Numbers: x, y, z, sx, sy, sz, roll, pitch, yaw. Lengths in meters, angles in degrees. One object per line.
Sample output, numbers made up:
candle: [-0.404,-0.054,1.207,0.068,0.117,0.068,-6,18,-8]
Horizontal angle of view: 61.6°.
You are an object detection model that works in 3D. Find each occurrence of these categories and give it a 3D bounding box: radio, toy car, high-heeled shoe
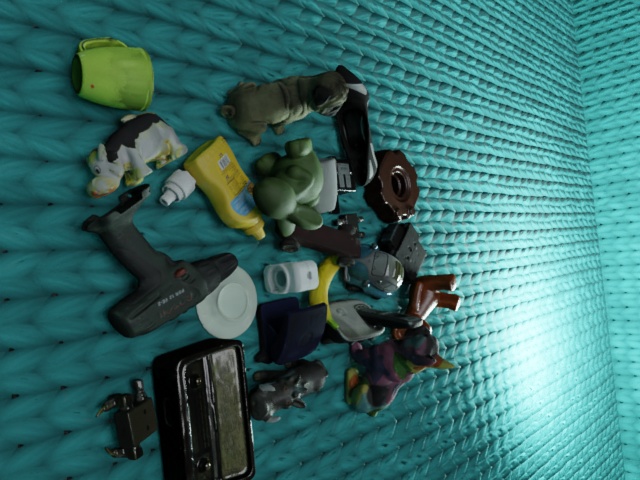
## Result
radio: [-0.182,0.279,0.850,0.131,0.073,0.229,-5,88,-47]
toy car: [0.130,0.073,1.188,0.161,0.103,0.109,32,63,-37]
high-heeled shoe: [0.068,-0.239,1.163,0.248,0.086,0.145,59,34,-41]
toy car: [-0.002,-0.003,1.080,0.202,0.053,0.089,17,59,-33]

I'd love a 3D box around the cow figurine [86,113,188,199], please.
cow figurine: [-0.288,-0.131,0.800,0.167,0.068,0.098,-43,110,-45]

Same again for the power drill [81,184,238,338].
power drill: [-0.247,0.021,0.824,0.232,0.086,0.207,-44,123,-38]

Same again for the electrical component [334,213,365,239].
electrical component: [0.066,-0.026,1.191,0.094,0.021,0.063,-8,91,-48]

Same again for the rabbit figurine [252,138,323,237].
rabbit figurine: [-0.067,-0.083,0.966,0.159,0.121,0.170,68,29,-18]

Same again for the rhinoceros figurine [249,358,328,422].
rhinoceros figurine: [-0.060,0.267,0.955,0.190,0.112,0.073,-9,94,-54]

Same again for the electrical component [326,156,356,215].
electrical component: [0.036,-0.117,1.155,0.075,0.048,0.119,2,82,-46]

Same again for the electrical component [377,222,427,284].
electrical component: [0.195,0.025,1.295,0.134,0.058,0.115,50,50,-30]

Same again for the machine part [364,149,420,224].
machine part: [0.175,-0.132,1.296,0.179,0.056,0.179,10,76,-45]

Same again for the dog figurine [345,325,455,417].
dog figurine: [0.164,0.273,1.112,0.108,0.219,0.191,24,67,-39]

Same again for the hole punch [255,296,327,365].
hole punch: [-0.047,0.169,1.000,0.142,0.092,0.115,-9,95,-50]

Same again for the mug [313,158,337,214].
mug: [-0.012,-0.105,1.083,0.109,0.081,0.107,-19,105,-29]

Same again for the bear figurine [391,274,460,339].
bear figurine: [0.248,0.178,1.279,0.196,0.132,0.120,-63,144,-39]

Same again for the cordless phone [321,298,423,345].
cordless phone: [0.100,0.169,1.083,0.146,0.184,0.088,0,89,-47]

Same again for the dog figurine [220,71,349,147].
dog figurine: [-0.064,-0.252,0.965,0.172,0.191,0.121,-35,109,-42]

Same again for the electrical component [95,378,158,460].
electrical component: [-0.278,0.263,0.777,0.078,0.045,0.102,-40,119,-73]
